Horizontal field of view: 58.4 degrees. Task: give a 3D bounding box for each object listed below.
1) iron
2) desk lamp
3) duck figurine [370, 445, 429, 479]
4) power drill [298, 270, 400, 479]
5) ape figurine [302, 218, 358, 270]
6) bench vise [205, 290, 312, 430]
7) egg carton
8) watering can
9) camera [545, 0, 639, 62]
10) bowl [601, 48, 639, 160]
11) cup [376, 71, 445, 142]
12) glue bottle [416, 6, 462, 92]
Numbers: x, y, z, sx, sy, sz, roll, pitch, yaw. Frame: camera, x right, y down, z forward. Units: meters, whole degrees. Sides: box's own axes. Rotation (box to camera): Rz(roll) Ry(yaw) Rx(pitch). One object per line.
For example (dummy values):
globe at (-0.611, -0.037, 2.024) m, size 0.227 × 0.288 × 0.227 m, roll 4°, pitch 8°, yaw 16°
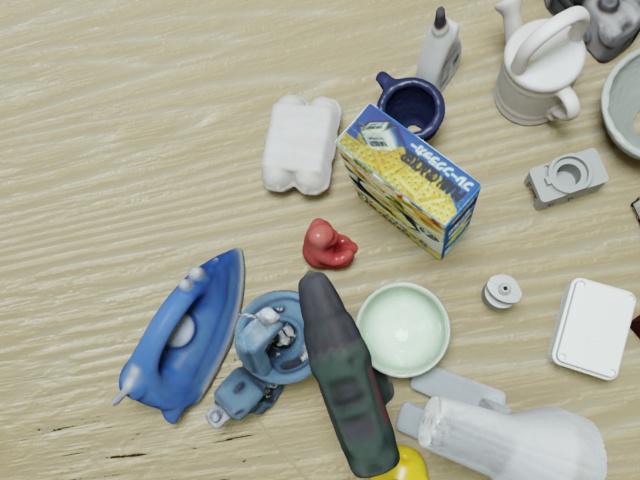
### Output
iron at (-0.189, 0.114, 0.773) m, size 0.118 × 0.141 × 0.258 m, roll 25°, pitch 84°, yaw 14°
desk lamp at (0.189, 0.223, 0.647) m, size 0.203 × 0.214 × 0.118 m, roll 18°, pitch 82°, yaw 13°
duck figurine at (0.097, 0.313, 0.711) m, size 0.077 × 0.086 × 0.105 m, roll 12°, pitch 81°, yaw 12°
power drill at (0.036, 0.158, 0.690) m, size 0.075 × 0.208 × 0.229 m, roll -21°, pitch 76°, yaw 6°
ape figurine at (0.007, 0.003, 0.787) m, size 0.076 × 0.092 × 0.078 m, roll -22°, pitch 76°, yaw 5°
bench vise at (-0.064, 0.152, 0.703) m, size 0.121 × 0.220 × 0.207 m, roll 21°, pitch 83°, yaw 14°
egg carton at (-0.027, -0.138, 0.833) m, size 0.107 × 0.069 × 0.150 m, roll 7°, pitch 80°, yaw 11°
watering can at (0.279, -0.235, 0.734) m, size 0.172 × 0.194 × 0.101 m, roll 41°, pitch 88°, yaw 15°
camera at (0.405, -0.348, 0.783) m, size 0.137 × 0.101 × 0.143 m, roll -34°, pitch 75°, yaw 2°
bowl at (0.448, -0.168, 0.753) m, size 0.167 × 0.075 × 0.167 m, roll -2°, pitch 78°, yaw 10°
cup at (0.119, -0.175, 0.802) m, size 0.091 × 0.095 × 0.117 m, roll -37°, pitch 75°, yaw 1°
glue bottle at (0.161, -0.261, 0.771) m, size 0.037 × 0.173 × 0.078 m, roll 34°, pitch 86°, yaw 15°
